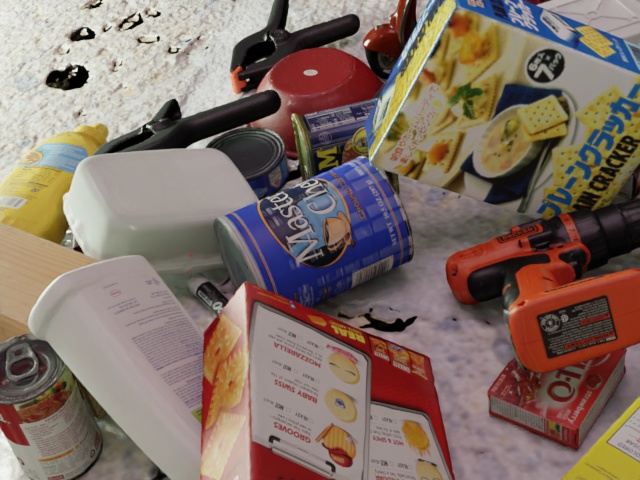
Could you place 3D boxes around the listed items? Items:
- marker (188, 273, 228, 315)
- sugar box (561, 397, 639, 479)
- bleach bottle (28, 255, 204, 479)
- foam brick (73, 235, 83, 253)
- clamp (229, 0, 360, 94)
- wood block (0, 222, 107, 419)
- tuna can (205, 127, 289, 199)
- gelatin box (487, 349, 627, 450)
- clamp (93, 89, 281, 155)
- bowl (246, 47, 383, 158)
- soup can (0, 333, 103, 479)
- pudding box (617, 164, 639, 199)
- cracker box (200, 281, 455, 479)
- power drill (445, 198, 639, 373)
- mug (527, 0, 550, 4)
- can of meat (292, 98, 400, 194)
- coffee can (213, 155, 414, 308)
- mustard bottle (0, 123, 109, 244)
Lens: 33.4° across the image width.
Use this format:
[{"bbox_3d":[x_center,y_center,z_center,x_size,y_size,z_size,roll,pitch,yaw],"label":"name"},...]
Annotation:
[{"bbox_3d":[-0.076,0.066,0.914,0.020,0.020,0.121,-31,44,-21],"label":"marker"},{"bbox_3d":[0.180,0.174,0.675,0.176,0.093,0.048,-35,45,-25],"label":"sugar box"},{"bbox_3d":[-0.094,0.125,0.753,0.251,0.068,0.102,49,34,16],"label":"bleach bottle"},{"bbox_3d":[-0.200,-0.004,0.999,0.053,0.051,0.078,-13,41,-3],"label":"foam brick"},{"bbox_3d":[-0.051,-0.231,1.231,0.171,0.039,0.120,-36,45,-26],"label":"clamp"},{"bbox_3d":[-0.245,0.059,0.909,0.206,0.090,0.090,18,48,30],"label":"wood block"},{"bbox_3d":[-0.074,-0.074,1.062,0.086,0.034,0.086,-7,41,6],"label":"tuna can"},{"bbox_3d":[0.179,0.105,0.801,0.073,0.030,0.089,20,50,31],"label":"gelatin box"},{"bbox_3d":[-0.147,-0.103,1.057,0.165,0.036,0.209,-3,25,35],"label":"clamp"},{"bbox_3d":[-0.004,-0.155,1.123,0.162,0.055,0.162,-7,41,6],"label":"bowl"},{"bbox_3d":[-0.210,0.129,0.810,0.068,0.102,0.068,-6,41,5],"label":"soup can"},{"bbox_3d":[0.267,-0.093,0.999,0.114,0.039,0.089,25,53,34],"label":"pudding box"},{"bbox_3d":[0.005,0.146,0.705,0.164,0.072,0.213,24,35,-23],"label":"cracker box"},{"bbox_3d":[0.196,0.028,0.817,0.184,0.057,0.187,-20,15,4],"label":"power drill"},{"bbox_3d":[0.220,-0.285,1.196,0.117,0.081,0.093,-1,42,12],"label":"mug"},{"bbox_3d":[0.025,-0.076,0.991,0.084,0.102,0.057,-14,39,-6],"label":"can of meat"},{"bbox_3d":[-0.006,0.001,0.908,0.140,0.103,0.103,-24,42,-15],"label":"coffee can"},{"bbox_3d":[-0.267,-0.056,1.068,0.096,0.058,0.191,6,44,25],"label":"mustard bottle"}]
